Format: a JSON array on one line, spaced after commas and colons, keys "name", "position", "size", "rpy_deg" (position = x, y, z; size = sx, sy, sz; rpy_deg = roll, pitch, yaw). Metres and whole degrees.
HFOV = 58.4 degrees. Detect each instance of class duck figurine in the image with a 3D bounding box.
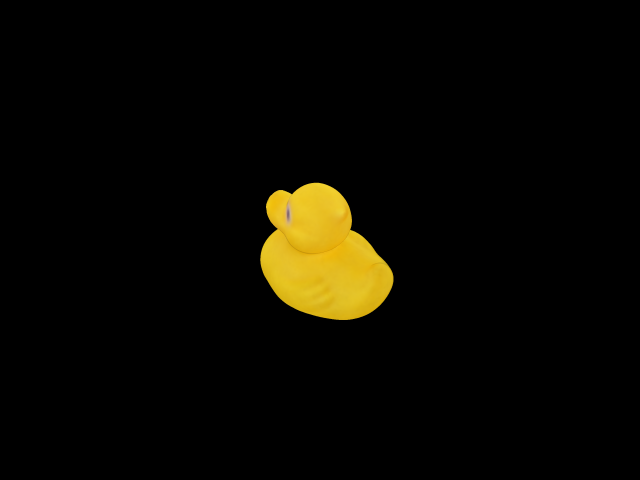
[{"name": "duck figurine", "position": [0.004, 0.001, 0.400], "size": [0.104, 0.086, 0.078], "rpy_deg": [27, 53, 22]}]
